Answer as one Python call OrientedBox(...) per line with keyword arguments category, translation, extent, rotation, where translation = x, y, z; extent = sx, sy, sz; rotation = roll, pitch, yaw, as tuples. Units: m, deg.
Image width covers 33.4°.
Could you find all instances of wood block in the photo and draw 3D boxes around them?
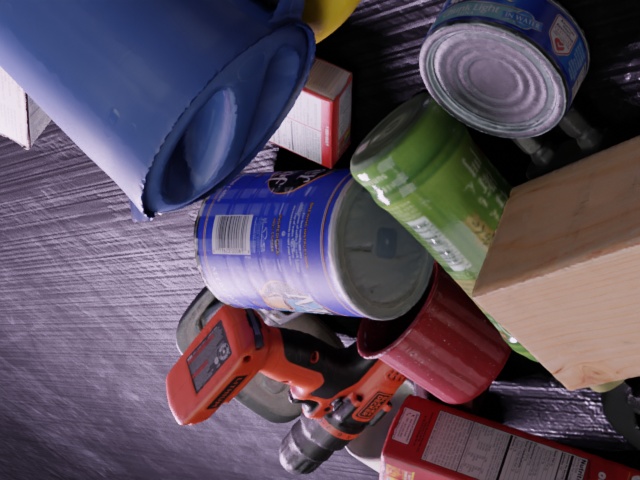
OrientedBox(category="wood block", translation=(0.191, -0.002, 0.534), extent=(0.090, 0.090, 0.207), rotation=(42, 142, -20))

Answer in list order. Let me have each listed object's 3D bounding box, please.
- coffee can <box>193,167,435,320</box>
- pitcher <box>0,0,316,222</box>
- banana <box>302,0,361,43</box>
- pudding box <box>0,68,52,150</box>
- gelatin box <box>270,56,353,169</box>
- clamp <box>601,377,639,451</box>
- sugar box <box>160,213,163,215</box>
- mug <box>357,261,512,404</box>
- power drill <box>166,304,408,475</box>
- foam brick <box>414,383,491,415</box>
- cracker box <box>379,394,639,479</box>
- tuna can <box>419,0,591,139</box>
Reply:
OrientedBox(category="coffee can", translation=(-0.005, 0.001, 0.745), extent=(0.141, 0.102, 0.102), rotation=(1, 140, 44))
OrientedBox(category="pitcher", translation=(-0.124, -0.142, 0.584), extent=(0.243, 0.149, 0.145), rotation=(42, 165, 12))
OrientedBox(category="banana", translation=(-0.011, -0.143, 0.588), extent=(0.069, 0.037, 0.198), rotation=(39, 151, -18))
OrientedBox(category="pudding box", translation=(-0.192, -0.127, 0.735), extent=(0.039, 0.090, 0.114), rotation=(29, 152, 2))
OrientedBox(category="gelatin box", translation=(-0.023, -0.093, 0.689), extent=(0.089, 0.030, 0.073), rotation=(26, 152, 15))
OrientedBox(category="clamp", translation=(0.224, 0.099, 0.750), extent=(0.165, 0.036, 0.210), rotation=(10, 142, 37))
OrientedBox(category="sugar box", translation=(-0.127, -0.098, 0.754), extent=(0.093, 0.048, 0.176), rotation=(42, 156, 10))
OrientedBox(category="mug", translation=(0.084, 0.064, 0.791), extent=(0.081, 0.093, 0.117), rotation=(35, -178, -17))
OrientedBox(category="power drill", translation=(-0.028, 0.124, 0.872), extent=(0.187, 0.057, 0.185), rotation=(15, 124, -39))
OrientedBox(category="foam brick", translation=(0.109, 0.110, 0.864), extent=(0.051, 0.053, 0.078), rotation=(21, 152, 18))
OrientedBox(category="cracker box", translation=(0.155, 0.221, 0.863), extent=(0.214, 0.072, 0.164), rotation=(16, 141, 15))
OrientedBox(category="tuna can", translation=(0.097, -0.094, 0.567), extent=(0.086, 0.033, 0.086), rotation=(23, 151, 14))
